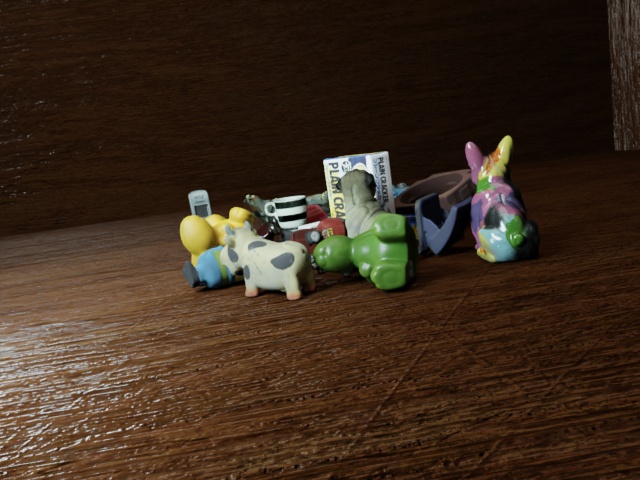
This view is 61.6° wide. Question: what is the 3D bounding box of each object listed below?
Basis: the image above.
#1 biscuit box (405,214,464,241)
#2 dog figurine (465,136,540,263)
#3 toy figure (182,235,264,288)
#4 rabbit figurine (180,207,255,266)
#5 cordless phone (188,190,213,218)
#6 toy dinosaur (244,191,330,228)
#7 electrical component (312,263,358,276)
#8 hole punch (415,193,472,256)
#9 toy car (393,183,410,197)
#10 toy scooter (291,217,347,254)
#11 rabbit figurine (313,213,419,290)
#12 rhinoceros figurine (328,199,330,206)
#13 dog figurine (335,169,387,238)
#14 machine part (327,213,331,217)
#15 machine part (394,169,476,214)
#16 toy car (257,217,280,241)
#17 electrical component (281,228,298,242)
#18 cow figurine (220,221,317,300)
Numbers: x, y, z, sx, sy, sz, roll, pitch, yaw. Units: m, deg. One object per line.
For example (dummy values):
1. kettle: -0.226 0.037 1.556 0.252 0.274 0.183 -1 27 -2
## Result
1. biscuit box: 0.230 -0.029 1.255 0.203 0.059 0.063 0 12 40
2. dog figurine: 0.331 -0.080 1.000 0.109 0.219 0.191 -10 8 10
3. toy figure: -0.174 0.050 1.059 0.180 0.089 0.082 -21 10 -26
4. rabbit figurine: -0.233 0.004 1.145 0.122 0.162 0.173 -1 -11 29
5. cordless phone: -0.248 -0.037 1.321 0.146 0.184 0.089 -12 5 -22
6. toy dinosaur: -0.055 -0.087 1.717 0.405 0.131 0.192 -7 7 -40
7. electrical component: 0.029 0.046 1.032 0.102 0.045 0.078 5 -13 44
8. hole punch: 0.253 -0.032 1.078 0.092 0.115 0.142 2 16 31
9. toy car: 0.261 -0.094 1.556 0.162 0.109 0.103 12 42 33
10. toy scooter: -0.002 -0.004 1.206 0.135 0.075 0.184 -6 -7 -14
11. rabbit figurine: 0.077 0.015 0.924 0.170 0.121 0.159 -1 4 19
12. rhinoceros figurine: 0.100 -0.079 1.397 0.112 0.073 0.191 7 24 -47
13. dog figurine: 0.112 -0.047 1.064 0.173 0.190 0.121 2 13 39
14. machine part: 0.130 -0.067 1.529 0.243 0.079 0.079 -3 10 28
15. machine part: 0.300 -0.098 1.384 0.201 0.087 0.202 -37 22 -32
16. toy car: -0.145 -0.013 1.445 0.089 0.053 0.202 -38 11 2
17. electrical component: -0.064 -0.008 1.414 0.075 0.047 0.119 -11 9 -23
18. cow figurine: -0.102 0.033 0.949 0.195 0.127 0.085 2 10 37
